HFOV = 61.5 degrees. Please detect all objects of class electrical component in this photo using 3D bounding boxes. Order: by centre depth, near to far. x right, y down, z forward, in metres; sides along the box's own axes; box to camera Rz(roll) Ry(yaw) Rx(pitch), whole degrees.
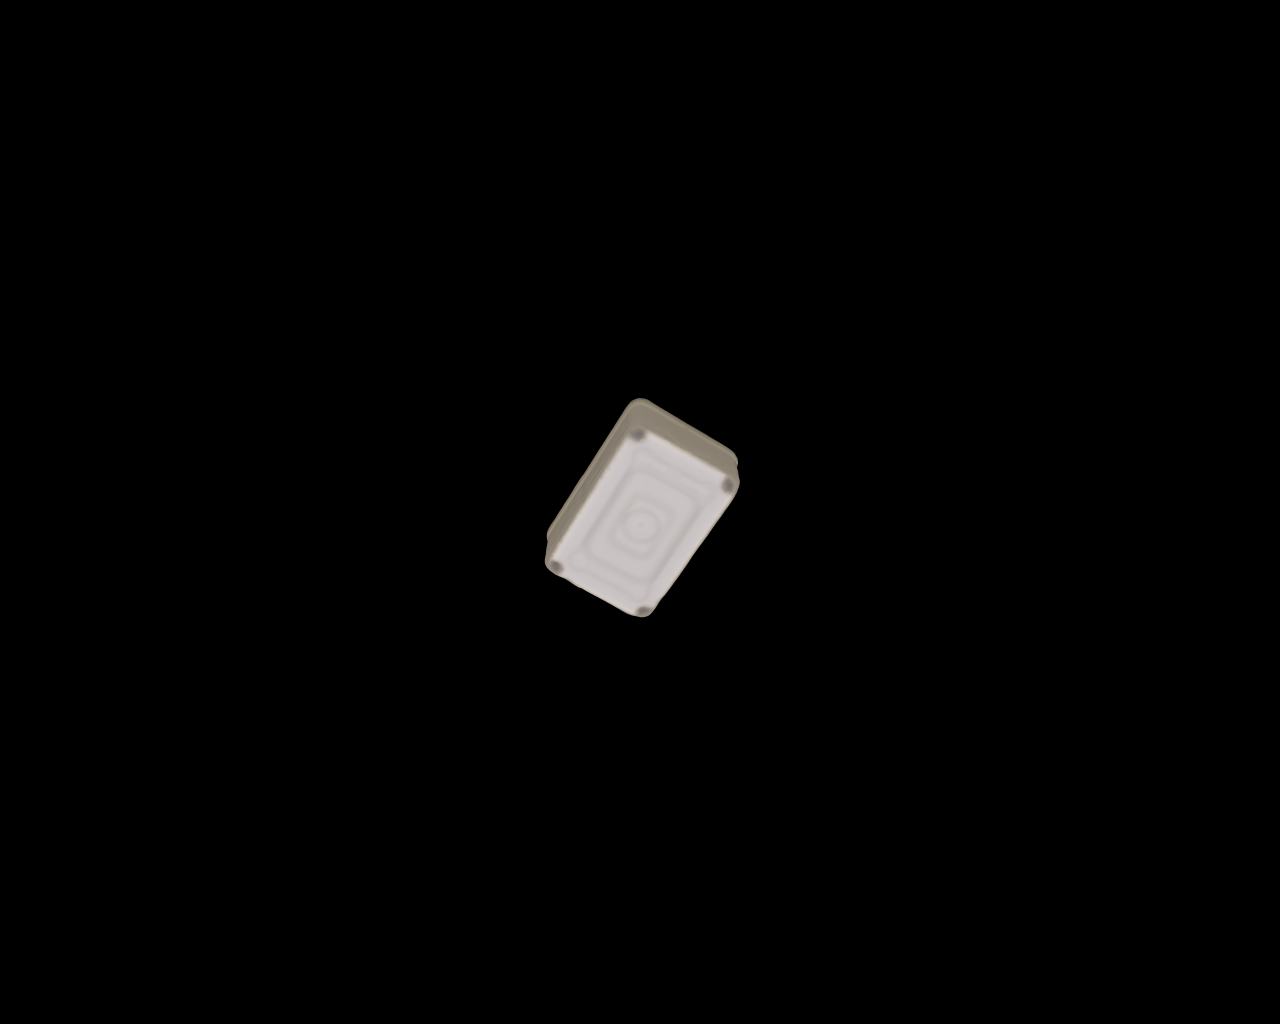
[{"bbox_3d":[0.001,-0.003,0.650,0.078,0.113,0.057,30,20,-12],"label":"electrical component"}]
